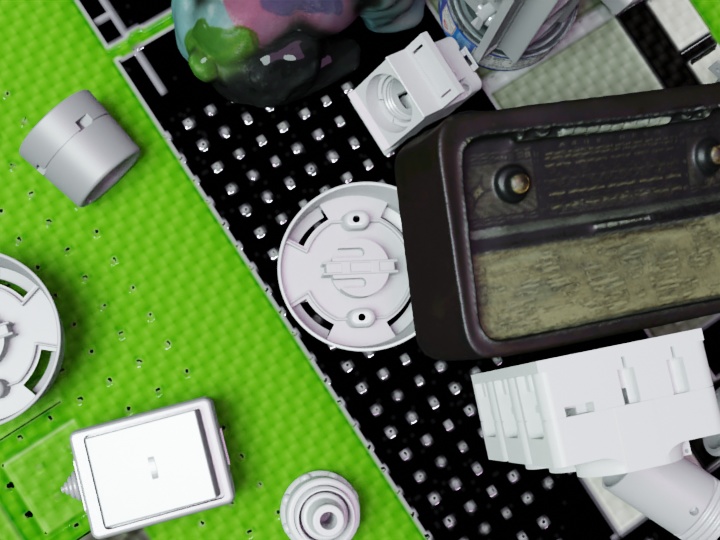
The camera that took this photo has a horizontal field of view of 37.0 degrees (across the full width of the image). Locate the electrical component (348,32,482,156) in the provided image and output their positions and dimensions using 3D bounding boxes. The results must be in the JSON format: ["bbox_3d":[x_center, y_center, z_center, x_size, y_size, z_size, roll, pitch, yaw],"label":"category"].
[{"bbox_3d":[0.036,-0.110,0.654,0.064,0.081,0.042,-32,88,-38],"label":"electrical component"}]

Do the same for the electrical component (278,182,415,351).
[{"bbox_3d":[0.000,0.000,0.640,0.099,0.064,0.099,1,83,-7],"label":"electrical component"}]

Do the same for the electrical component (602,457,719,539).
[{"bbox_3d":[0.194,0.137,0.657,0.081,0.043,0.043,33,80,-2],"label":"electrical component"}]

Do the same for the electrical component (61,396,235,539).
[{"bbox_3d":[-0.124,0.113,0.613,0.096,0.061,0.061,-14,85,-8],"label":"electrical component"}]

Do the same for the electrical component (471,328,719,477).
[{"bbox_3d":[0.126,0.077,0.602,0.089,0.150,0.061,-10,83,-8],"label":"electrical component"}]

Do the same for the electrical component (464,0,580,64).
[{"bbox_3d":[0.097,-0.174,0.608,0.079,0.121,0.063,-41,87,-10],"label":"electrical component"}]

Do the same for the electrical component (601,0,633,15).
[{"bbox_3d":[0.171,-0.213,0.691,0.057,0.058,0.078,42,80,-3],"label":"electrical component"}]

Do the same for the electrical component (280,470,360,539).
[{"bbox_3d":[-0.021,0.141,0.621,0.048,0.062,0.048,1,83,-7],"label":"electrical component"}]

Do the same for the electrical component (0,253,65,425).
[{"bbox_3d":[-0.215,0.041,0.609,0.099,0.064,0.099,1,83,-7],"label":"electrical component"}]

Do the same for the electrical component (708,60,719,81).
[{"bbox_3d":[0.248,-0.104,0.693,0.066,0.048,0.055,41,73,-1],"label":"electrical component"}]

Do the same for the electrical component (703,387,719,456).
[{"bbox_3d":[0.248,0.099,0.668,0.055,0.045,0.045,13,82,-5],"label":"electrical component"}]

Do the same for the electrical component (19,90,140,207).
[{"bbox_3d":[-0.164,-0.070,0.635,0.047,0.055,0.055,46,80,-4],"label":"electrical component"}]
